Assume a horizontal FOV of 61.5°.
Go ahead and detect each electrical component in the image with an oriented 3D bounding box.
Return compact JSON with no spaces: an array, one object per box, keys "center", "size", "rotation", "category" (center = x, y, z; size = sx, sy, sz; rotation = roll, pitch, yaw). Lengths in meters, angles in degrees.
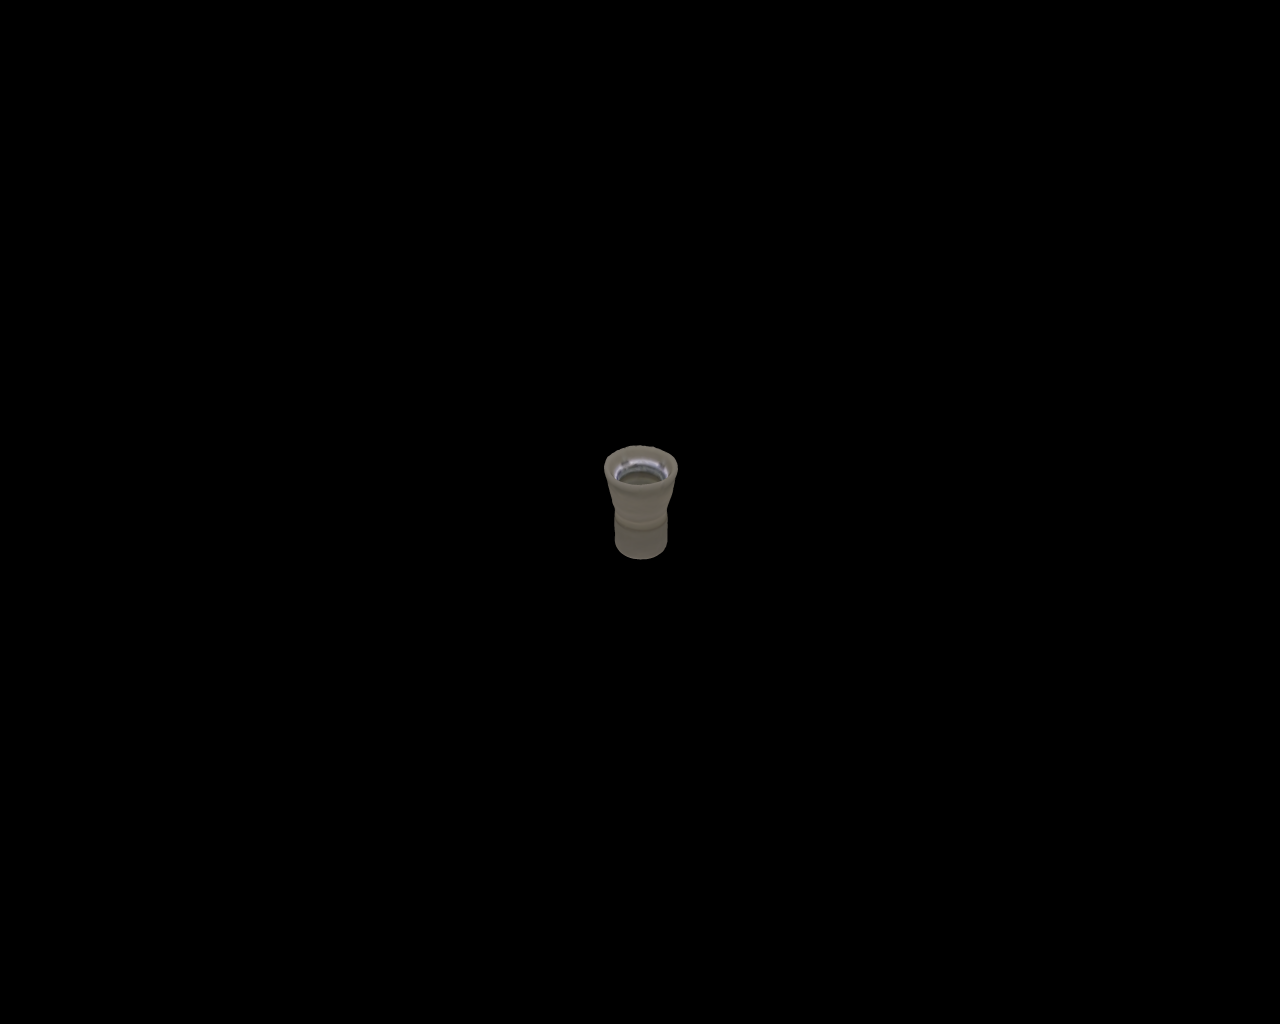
[{"center":[0.001,-0.003,0.650],"size":[0.044,0.065,0.044],"rotation":[0,38,0],"category":"electrical component"}]
